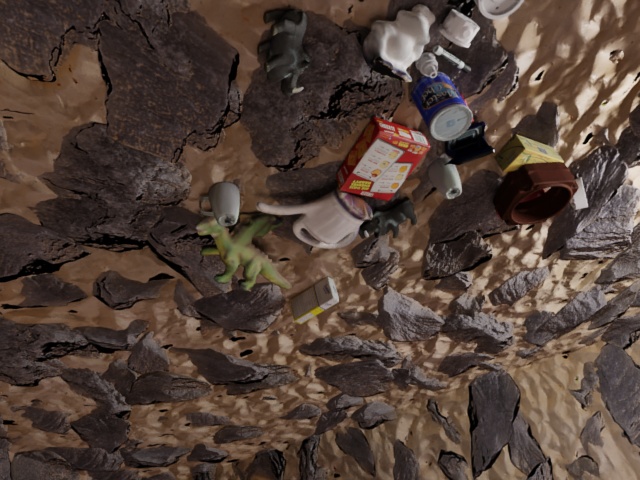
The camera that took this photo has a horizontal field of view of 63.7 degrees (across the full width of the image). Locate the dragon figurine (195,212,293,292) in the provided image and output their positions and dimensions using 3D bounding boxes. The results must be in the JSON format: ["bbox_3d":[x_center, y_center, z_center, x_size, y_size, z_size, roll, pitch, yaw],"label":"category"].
[{"bbox_3d":[-0.195,0.022,1.521,0.408,0.125,0.239,18,122,-36],"label":"dragon figurine"}]

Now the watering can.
[{"bbox_3d":[0.004,-0.074,1.461,0.222,0.106,0.344,-38,137,24],"label":"watering can"}]

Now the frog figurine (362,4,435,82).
[{"bbox_3d":[0.168,-0.436,1.112,0.136,0.124,0.159,20,93,-25],"label":"frog figurine"}]
